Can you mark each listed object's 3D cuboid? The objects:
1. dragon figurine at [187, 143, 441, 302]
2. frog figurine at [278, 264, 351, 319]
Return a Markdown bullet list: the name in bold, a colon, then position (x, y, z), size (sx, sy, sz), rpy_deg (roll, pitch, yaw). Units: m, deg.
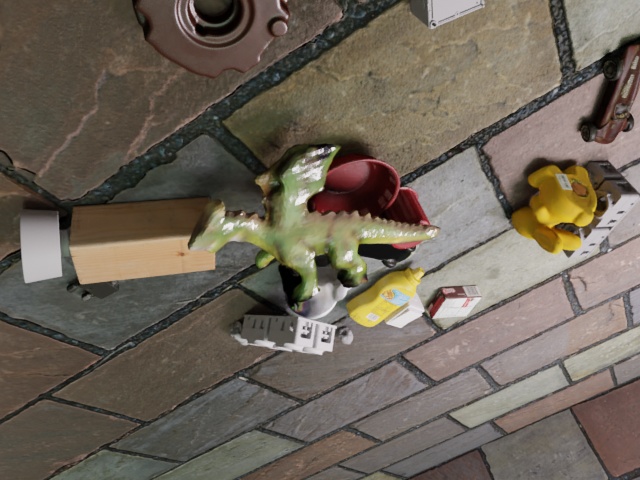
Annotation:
- **dragon figurine**: position (0.002, -0.040, 0.799), size (0.412, 0.125, 0.237), rpy_deg (-18, 133, -11)
- **frog figurine**: position (0.012, 0.092, 1.030), size (0.160, 0.123, 0.136), rpy_deg (0, 171, -35)
